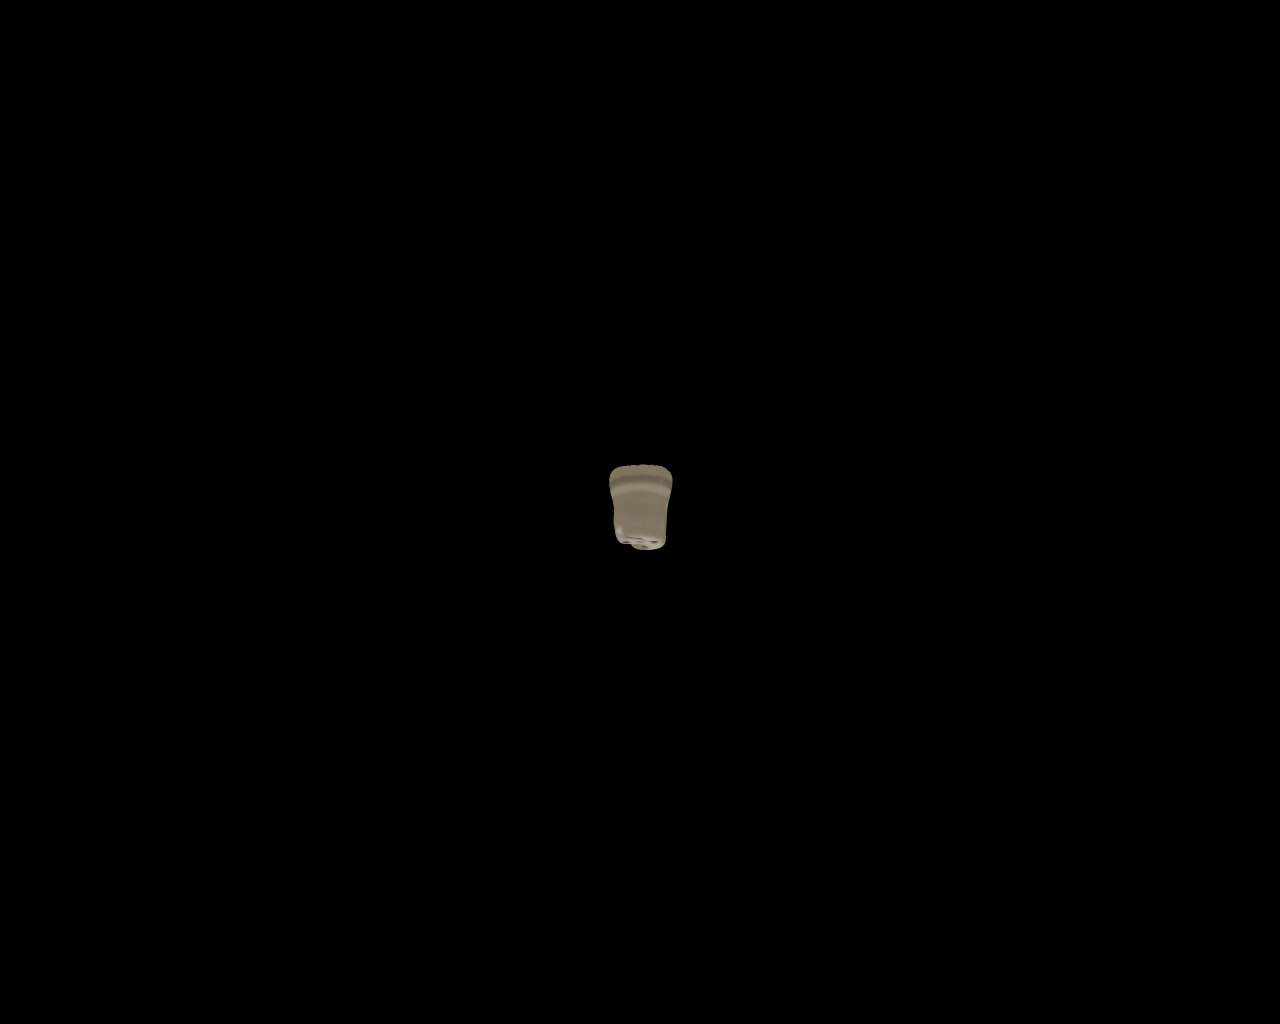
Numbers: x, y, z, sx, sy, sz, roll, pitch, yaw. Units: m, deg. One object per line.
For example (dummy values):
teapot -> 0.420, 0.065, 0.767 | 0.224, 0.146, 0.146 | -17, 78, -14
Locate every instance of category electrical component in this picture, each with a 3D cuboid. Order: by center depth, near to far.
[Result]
electrical component -> 0.001, -0.003, 0.650 | 0.040, 0.046, 0.040 | 0, -18, 0
